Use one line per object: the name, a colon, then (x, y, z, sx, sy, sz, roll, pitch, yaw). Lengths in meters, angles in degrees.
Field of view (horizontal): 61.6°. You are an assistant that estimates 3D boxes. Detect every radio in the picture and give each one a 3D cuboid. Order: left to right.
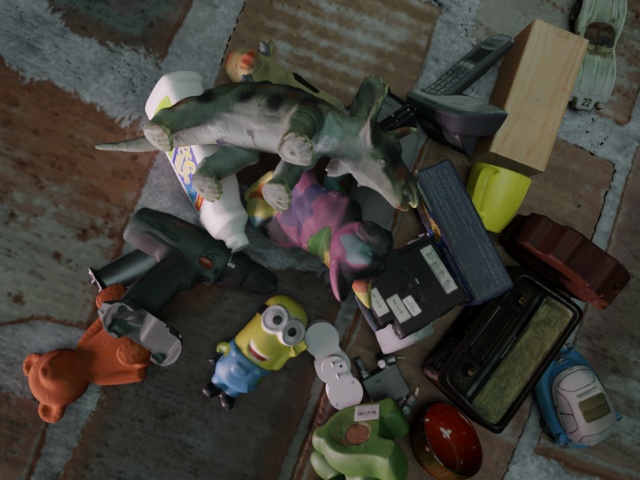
radio: (0.270, 0.155, 0.807, 0.131, 0.073, 0.229, 40, 80, -3)

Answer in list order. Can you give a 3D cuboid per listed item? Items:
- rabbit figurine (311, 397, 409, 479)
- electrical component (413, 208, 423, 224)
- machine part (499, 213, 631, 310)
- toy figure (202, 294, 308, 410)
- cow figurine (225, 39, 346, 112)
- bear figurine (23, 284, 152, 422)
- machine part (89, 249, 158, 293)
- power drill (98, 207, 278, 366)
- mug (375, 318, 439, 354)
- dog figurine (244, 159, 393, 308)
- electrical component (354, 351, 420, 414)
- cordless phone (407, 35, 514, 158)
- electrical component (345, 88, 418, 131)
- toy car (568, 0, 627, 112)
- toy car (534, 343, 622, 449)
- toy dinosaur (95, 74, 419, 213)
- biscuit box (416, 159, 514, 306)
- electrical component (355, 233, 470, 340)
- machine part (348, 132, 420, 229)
rabbit figurine: (0.063, 0.335, 0.772, 0.159, 0.121, 0.170, -15, 117, 7)
electrical component: (0.166, -0.055, 0.837, 0.094, 0.021, 0.063, -18, 91, -5)
machine part: (0.347, 0.029, 0.779, 0.179, 0.179, 0.056, 37, 90, -3)
toy figure: (-0.094, 0.157, 0.784, 0.082, 0.089, 0.180, 38, 97, -32)
cow figurine: (-0.049, -0.206, 0.770, 0.195, 0.127, 0.085, 31, 84, -6)
bear figurine: (-0.326, 0.161, 0.745, 0.196, 0.131, 0.120, -24, 70, -9)
machine part: (-0.264, 0.043, 0.789, 0.139, 0.039, 0.084, -19, 95, -16)
power drill: (-0.178, 0.063, 0.726, 0.232, 0.086, 0.207, 34, 45, -10)
mug: (0.121, 0.100, 0.803, 0.110, 0.081, 0.107, -26, 84, 0)
dog figurine: (-0.001, -0.002, 0.723, 0.191, 0.108, 0.219, -30, 60, 23)
electrical component: (0.105, 0.216, 0.815, 0.078, 0.045, 0.102, -21, 91, -6)
cordless phone: (0.232, -0.222, 0.782, 0.184, 0.147, 0.088, -43, 126, 0)
electrical component: (0.068, -0.155, 0.740, 0.119, 0.047, 0.075, -33, 58, -15)
toy car: (0.430, -0.302, 0.845, 0.073, 0.056, 0.201, 11, 88, -4)
toy car: (0.392, 0.243, 0.810, 0.109, 0.103, 0.161, -20, 93, -6)
toy dinosaur: (-0.070, -0.139, 0.663, 0.405, 0.131, 0.192, 16, 44, 19)
biscuit box: (0.194, -0.008, 0.762, 0.063, 0.059, 0.202, -24, 83, -7)
electrical component: (0.119, 0.070, 0.746, 0.134, 0.058, 0.115, -27, 72, -4)
machine part: (0.087, -0.086, 0.802, 0.079, 0.079, 0.243, 22, 88, -4)
